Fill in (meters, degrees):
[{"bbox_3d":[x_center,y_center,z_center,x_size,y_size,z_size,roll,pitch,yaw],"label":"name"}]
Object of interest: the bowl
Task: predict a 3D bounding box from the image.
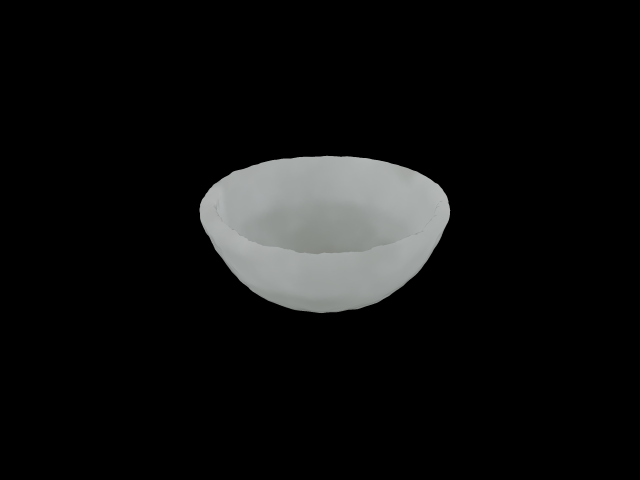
[{"bbox_3d":[0.004,0.001,0.400,0.167,0.075,0.167,0,28,0],"label":"bowl"}]
